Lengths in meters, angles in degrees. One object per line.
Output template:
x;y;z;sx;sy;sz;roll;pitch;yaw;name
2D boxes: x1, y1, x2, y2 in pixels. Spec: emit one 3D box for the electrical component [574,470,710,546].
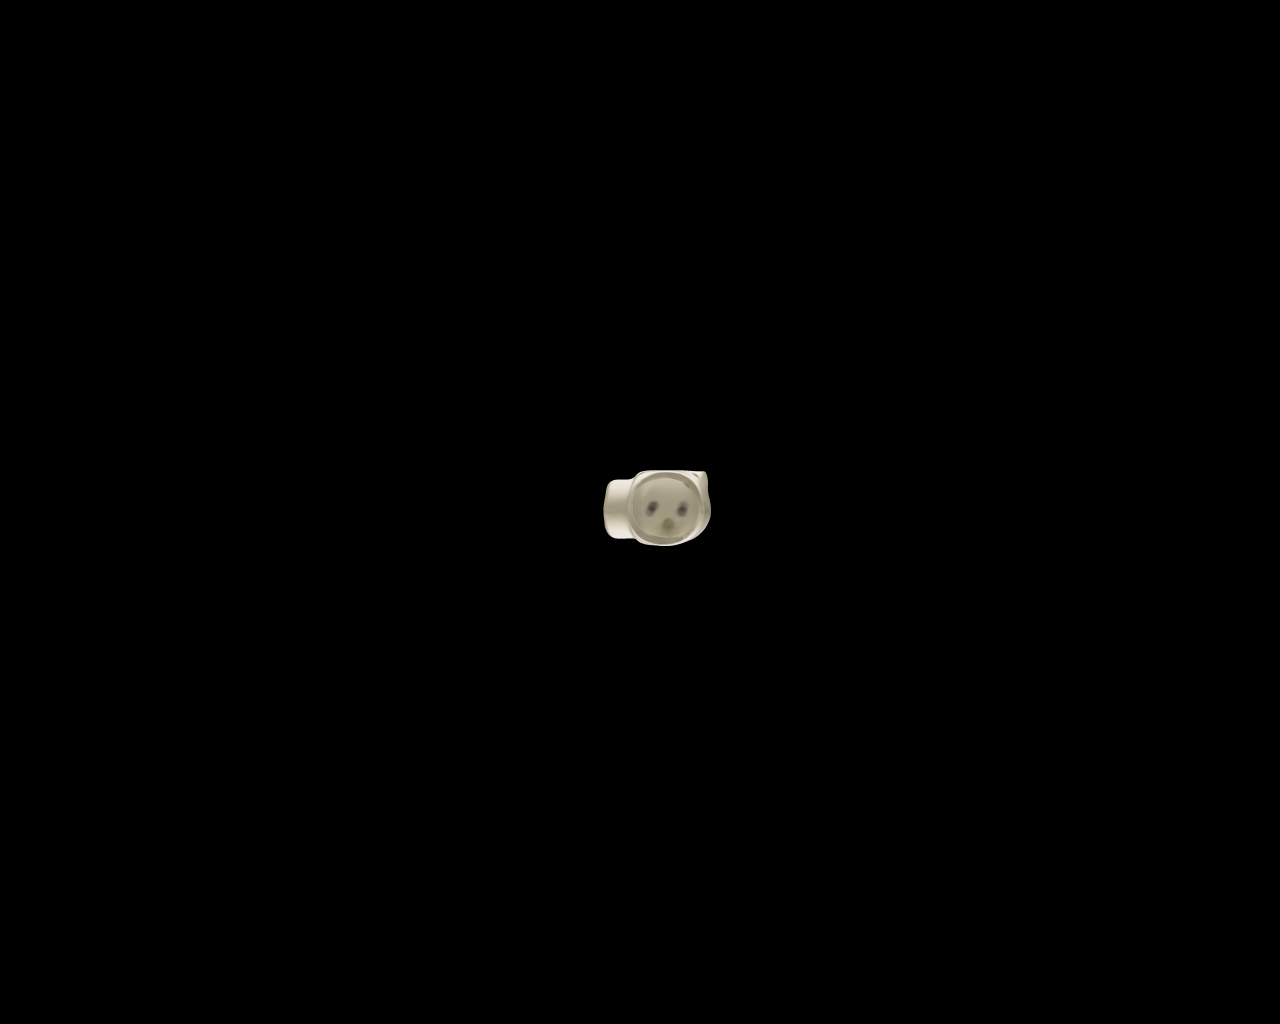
0.001;-0.003;0.650;0.079;0.043;0.077;0;0;8;electrical component
